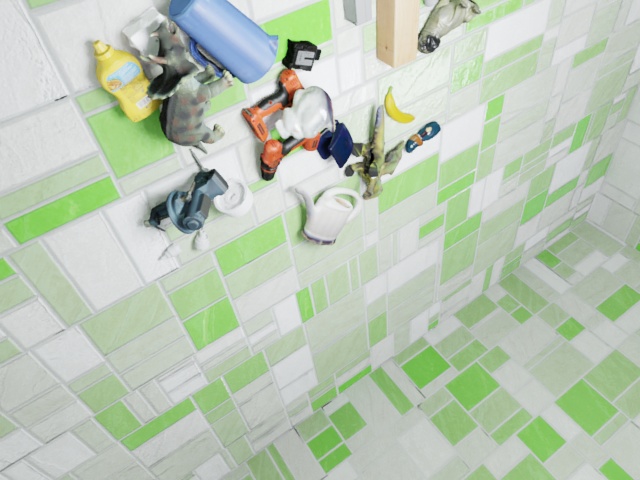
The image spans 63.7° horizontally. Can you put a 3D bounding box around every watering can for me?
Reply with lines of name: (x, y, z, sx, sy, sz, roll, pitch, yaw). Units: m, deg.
watering can: (0.005, -0.089, 1.760, 0.347, 0.106, 0.221, 3, 123, -46)

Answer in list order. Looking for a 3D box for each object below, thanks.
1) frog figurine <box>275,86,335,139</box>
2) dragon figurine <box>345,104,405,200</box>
frog figurine: (-0.045, -0.338, 1.384, 0.159, 0.123, 0.137, -12, 92, -4)
dragon figurine: (0.215, -0.295, 1.799, 0.246, 0.123, 0.401, -29, 145, -48)
